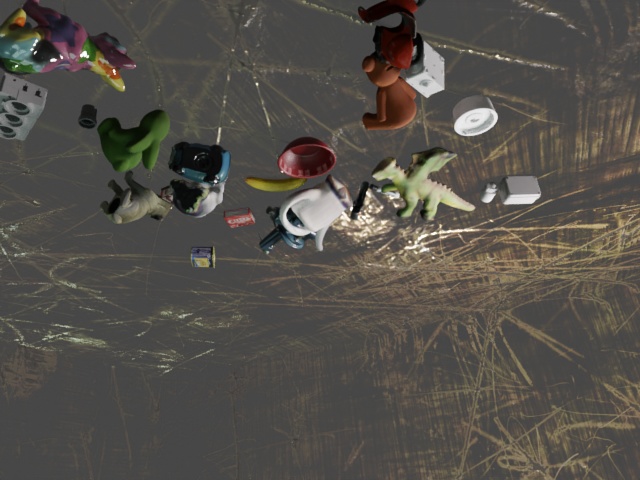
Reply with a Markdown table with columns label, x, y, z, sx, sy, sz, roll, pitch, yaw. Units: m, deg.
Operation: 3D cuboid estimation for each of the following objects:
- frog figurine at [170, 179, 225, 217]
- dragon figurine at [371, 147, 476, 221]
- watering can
| label | x | y | z | sx | sy | sz | roll | pitch | yaw |
| --- | --- | --- | --- | --- | --- | --- | --- | --- | --- |
| frog figurine | -0.342 | -0.131 | 1.484 | 0.137 | 0.122 | 0.161 | -4 | 9 | 15 |
| dragon figurine | 0.338 | -0.180 | 1.571 | 0.410 | 0.125 | 0.237 | 1 | -36 | -16 |
| watering can | 0.005 | -0.082 | 1.626 | 0.223 | 0.106 | 0.342 | -34 | -30 | 7 |
